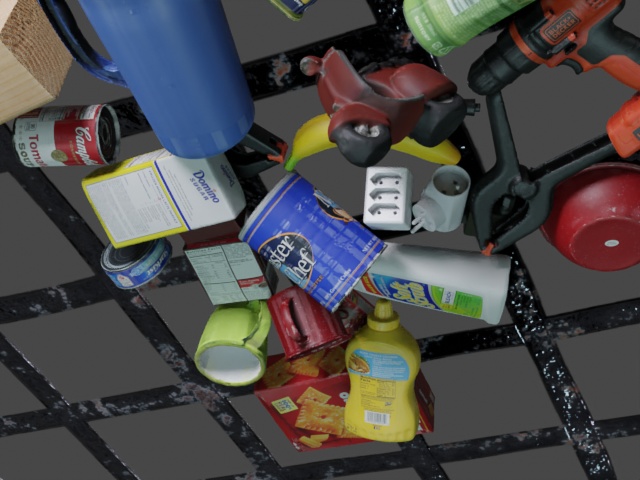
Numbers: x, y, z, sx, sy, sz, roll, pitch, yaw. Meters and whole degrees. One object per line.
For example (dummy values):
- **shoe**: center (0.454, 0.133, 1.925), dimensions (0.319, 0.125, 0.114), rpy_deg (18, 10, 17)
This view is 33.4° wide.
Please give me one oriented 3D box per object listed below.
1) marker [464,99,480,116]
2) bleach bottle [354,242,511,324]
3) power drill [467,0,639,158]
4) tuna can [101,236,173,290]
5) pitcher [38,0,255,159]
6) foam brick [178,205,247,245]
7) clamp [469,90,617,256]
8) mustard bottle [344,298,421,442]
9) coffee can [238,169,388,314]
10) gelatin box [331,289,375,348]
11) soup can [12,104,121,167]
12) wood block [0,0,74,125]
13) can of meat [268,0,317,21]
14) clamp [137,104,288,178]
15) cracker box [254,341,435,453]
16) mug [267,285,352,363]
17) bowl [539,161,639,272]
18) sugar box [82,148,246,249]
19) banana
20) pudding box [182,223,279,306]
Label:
- **marker**: center (0.111, -0.145, 1.143), dimensions (0.121, 0.020, 0.020), rpy_deg (3, 137, 5)
- **bleach bottle**: center (0.102, 0.043, 1.311), dimensions (0.251, 0.068, 0.102), rpy_deg (8, 153, 7)
- **power drill**: center (0.266, -0.165, 1.061), dimensions (0.187, 0.057, 0.185), rpy_deg (35, 129, -21)
- **tuna can**: center (-0.227, 0.018, 1.318), dimensions (0.086, 0.086, 0.033), rpy_deg (-15, 130, 23)
- **pitcher**: center (-0.158, -0.196, 1.054), dimensions (0.149, 0.145, 0.243), rpy_deg (34, 156, 38)
- **foam brick**: center (-0.134, -0.036, 1.271), dimensions (0.078, 0.051, 0.053), rpy_deg (-14, 132, 21)
- **clamp**: center (0.217, -0.073, 1.177), dimensions (0.164, 0.036, 0.210), rpy_deg (23, 125, -12)
- **mustard bottle**: center (0.080, 0.163, 1.368), dimensions (0.096, 0.058, 0.192), rpy_deg (7, 115, 18)
- **coffee can**: center (-0.008, 0.001, 1.221), dimensions (0.140, 0.102, 0.103), rpy_deg (39, 133, 3)
- **gelatin box**: center (0.023, 0.101, 1.408), dimensions (0.089, 0.030, 0.073), rpy_deg (-27, 126, 31)
- **soup can**: center (-0.283, -0.117, 1.196), dimensions (0.102, 0.068, 0.068), rpy_deg (-1, 136, 11)
- **wood block**: center (-0.374, -0.171, 1.134), dimensions (0.206, 0.090, 0.090), rpy_deg (-19, 131, 25)
- **can of meat**: center (-0.025, -0.271, 1.003), dimensions (0.102, 0.057, 0.084), rpy_deg (36, 128, -27)
- **clamp**: center (-0.125, -0.113, 1.199), dimensions (0.171, 0.039, 0.120), rpy_deg (-3, 140, 13)
- **cracker box**: center (0.037, 0.219, 1.501), dimensions (0.214, 0.072, 0.164), rpy_deg (-12, 133, 19)
- **mug**: center (-0.021, 0.099, 1.329), dimensions (0.093, 0.081, 0.117), rpy_deg (-25, 169, 20)
- **bowl**: center (0.331, -0.014, 1.224), dimensions (0.162, 0.055, 0.162), rpy_deg (4, 137, 4)
- **sugar box**: center (-0.177, -0.054, 1.207), dimensions (0.176, 0.048, 0.093), rpy_deg (-13, 114, 27)
- **banana**: center (0.056, -0.112, 1.174), dimensions (0.198, 0.037, 0.069), rpy_deg (0, 139, 7)
- **pudding box**: center (-0.112, 0.031, 1.349), dimensions (0.090, 0.039, 0.113), rpy_deg (-7, 133, 16)
